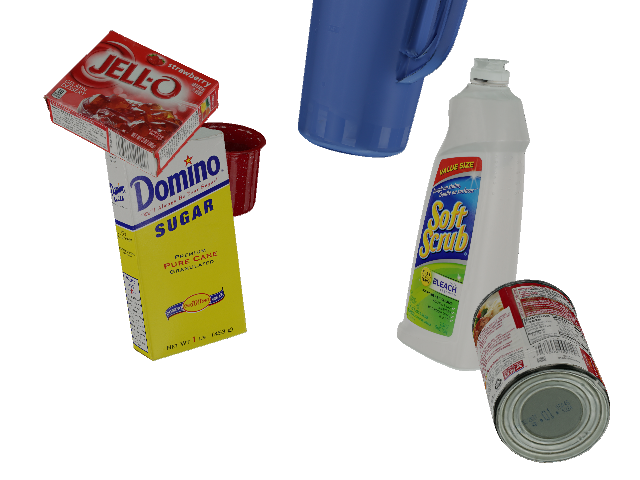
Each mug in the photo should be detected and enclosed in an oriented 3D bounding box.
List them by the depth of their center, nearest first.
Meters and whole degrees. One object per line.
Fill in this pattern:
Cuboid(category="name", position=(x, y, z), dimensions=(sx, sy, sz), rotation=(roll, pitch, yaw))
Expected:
Cuboid(category="mug", position=(-0.108, -0.083, 1.201), dimensions=(0.093, 0.081, 0.117), rotation=(10, 26, 6))

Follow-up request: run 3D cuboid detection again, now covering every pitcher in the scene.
Cuboid(category="pitcher", position=(0.057, -0.203, 0.994), dimensions=(0.145, 0.243, 0.149), rotation=(11, 17, 3))

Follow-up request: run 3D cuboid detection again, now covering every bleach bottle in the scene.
Cuboid(category="bleach bottle", position=(0.123, -0.025, 0.888), dimensions=(0.067, 0.251, 0.103), rotation=(-4, 16, -31))

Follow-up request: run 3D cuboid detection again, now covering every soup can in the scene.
Cuboid(category="soup can", position=(0.132, 0.077, 0.646), dimensions=(0.068, 0.068, 0.102), rotation=(0, 26, 1))

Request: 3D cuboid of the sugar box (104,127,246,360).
Cuboid(category="sugar box", position=(-0.117, 0.001, 0.882), dimensions=(0.093, 0.176, 0.048), rotation=(-16, 21, -30))

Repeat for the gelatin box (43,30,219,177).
Cuboid(category="gelatin box", position=(-0.123, -0.092, 0.701), dimensions=(0.089, 0.073, 0.030), rotation=(28, -32, 14))
